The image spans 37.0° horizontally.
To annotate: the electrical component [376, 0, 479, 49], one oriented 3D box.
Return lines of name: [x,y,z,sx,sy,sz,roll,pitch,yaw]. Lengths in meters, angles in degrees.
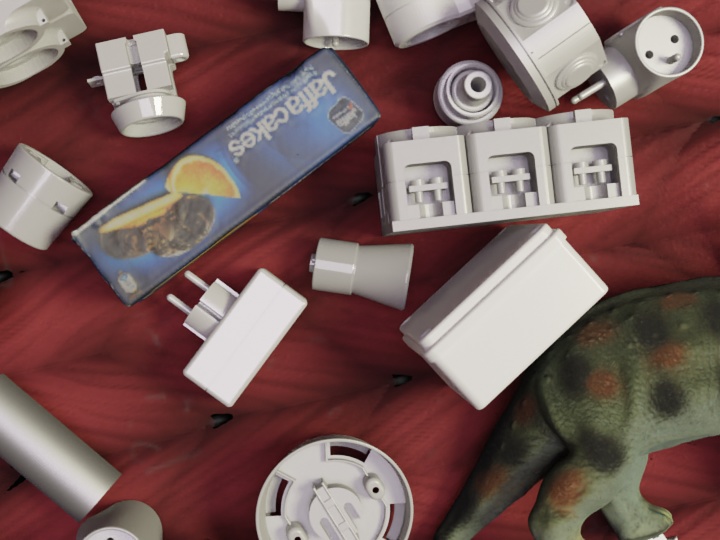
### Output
electrical component: [0.073,-0.205,0.701,0.138,0.052,0.073,-23,91,-3]

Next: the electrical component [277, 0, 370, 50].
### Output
electrical component: [-0.033,-0.186,0.699,0.079,0.044,0.077,2,90,-3]

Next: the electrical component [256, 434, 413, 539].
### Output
electrical component: [-0.016,0.153,0.689,0.099,0.064,0.099,0,90,-3]

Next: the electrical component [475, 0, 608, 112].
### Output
electrical component: [0.110,-0.142,0.658,0.051,0.080,0.080,-35,92,8]

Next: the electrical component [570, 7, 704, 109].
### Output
electrical component: [0.172,-0.130,0.694,0.079,0.077,0.044,-31,92,-2]

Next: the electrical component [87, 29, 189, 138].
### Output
electrical component: [-0.140,-0.118,0.693,0.066,0.048,0.055,-13,83,-3]

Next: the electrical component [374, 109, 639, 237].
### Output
electrical component: [0.088,-0.061,0.683,0.150,0.089,0.061,-6,90,-3]

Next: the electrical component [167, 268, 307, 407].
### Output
electrical component: [-0.088,0.031,0.694,0.076,0.047,0.083,37,88,-2]

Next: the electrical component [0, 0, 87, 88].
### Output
electrical component: [-0.268,-0.131,0.656,0.186,0.105,0.060,-30,92,-3]

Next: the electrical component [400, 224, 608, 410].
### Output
electrical component: [0.086,0.026,0.674,0.109,0.109,0.056,-43,95,-2]

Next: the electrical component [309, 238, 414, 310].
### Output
electrical component: [0.000,0.000,0.703,0.065,0.044,0.044,9,89,2]

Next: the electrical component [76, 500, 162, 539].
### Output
electrical component: [-0.145,0.191,0.676,0.043,0.077,0.079,-16,91,-4]

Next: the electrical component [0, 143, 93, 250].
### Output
electrical component: [-0.207,-0.046,0.685,0.055,0.055,0.047,37,92,-2]

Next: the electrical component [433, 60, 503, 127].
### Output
electrical component: [0.071,-0.114,0.696,0.043,0.062,0.043,0,90,-3]
